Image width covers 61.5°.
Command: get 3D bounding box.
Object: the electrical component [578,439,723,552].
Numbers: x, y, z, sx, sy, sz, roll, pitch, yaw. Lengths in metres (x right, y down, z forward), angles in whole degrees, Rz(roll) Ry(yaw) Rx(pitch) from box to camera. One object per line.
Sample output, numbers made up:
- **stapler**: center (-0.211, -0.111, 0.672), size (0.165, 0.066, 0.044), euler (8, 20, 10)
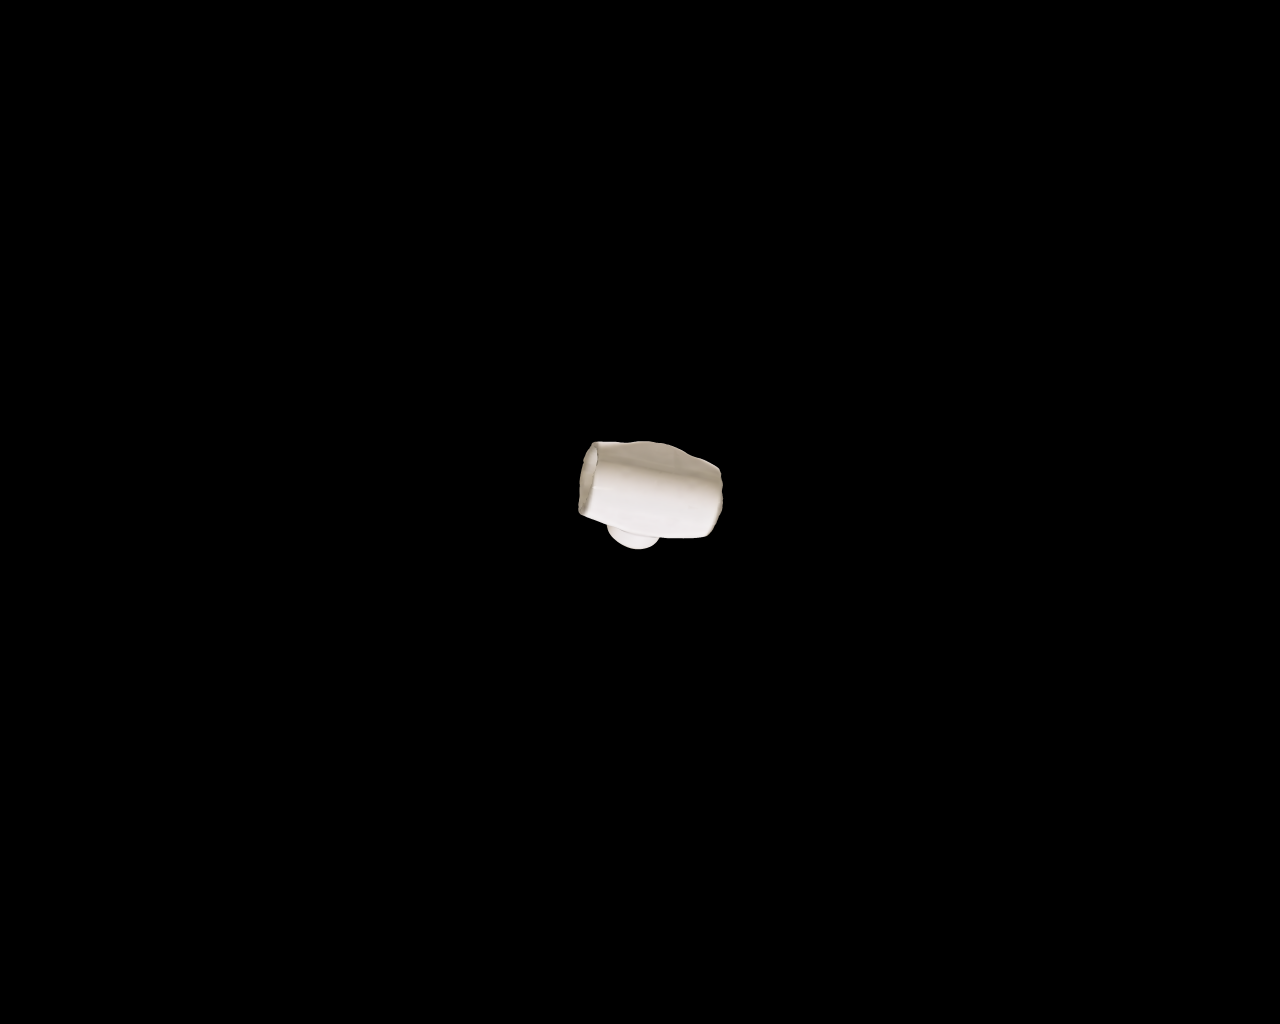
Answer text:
- **electrical component**: center (0.001, -0.003, 0.650), size (0.077, 0.044, 0.079), euler (11, -39, -13)
